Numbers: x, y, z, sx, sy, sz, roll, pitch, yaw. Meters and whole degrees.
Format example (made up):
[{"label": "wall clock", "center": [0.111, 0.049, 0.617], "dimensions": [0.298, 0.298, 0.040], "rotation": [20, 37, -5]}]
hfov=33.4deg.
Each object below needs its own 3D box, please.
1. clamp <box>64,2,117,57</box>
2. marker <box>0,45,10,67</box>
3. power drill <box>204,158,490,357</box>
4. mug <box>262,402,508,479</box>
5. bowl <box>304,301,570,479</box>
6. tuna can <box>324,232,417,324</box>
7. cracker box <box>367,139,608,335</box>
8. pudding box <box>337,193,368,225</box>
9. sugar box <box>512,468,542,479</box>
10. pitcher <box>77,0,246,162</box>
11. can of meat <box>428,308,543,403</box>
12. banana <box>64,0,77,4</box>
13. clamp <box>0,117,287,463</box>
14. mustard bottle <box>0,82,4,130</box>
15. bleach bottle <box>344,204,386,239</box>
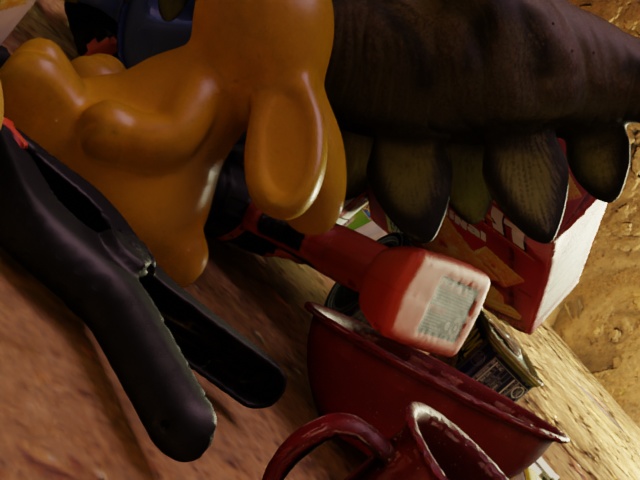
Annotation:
[{"label": "clamp", "center": [-0.158, -0.164, 0.875], "dimensions": [0.164, 0.036, 0.210], "rotation": [49, 11, -24]}, {"label": "marker", "center": [-0.186, -0.095, 0.520], "dimensions": [0.020, 0.020, 0.121], "rotation": [48, 10, 8]}, {"label": "power drill", "center": [-0.004, 0.001, 0.647], "dimensions": [0.188, 0.057, 0.184], "rotation": [29, 6, 37]}, {"label": "mug", "center": [0.027, 0.114, 0.398], "dimensions": [0.117, 0.081, 0.093], "rotation": [44, 10, -16]}, {"label": "bowl", "center": [0.052, 0.094, 0.588], "dimensions": [0.162, 0.055, 0.162], "rotation": [27, 1, -1]}, {"label": "tuna can", "center": [0.043, 0.035, 0.784], "dimensions": [0.033, 0.086, 0.086], "rotation": [43, 10, -15]}, {"label": "cracker box", "center": [0.108, -0.031, 0.746], "dimensions": [0.164, 0.072, 0.213], "rotation": [38, -12, 18]}, {"label": "pudding box", "center": [-0.007, -0.030, 0.824], "dimensions": [0.039, 0.090, 0.113], "rotation": [52, 10, 16]}, {"label": "sugar box", "center": [0.148, 0.213, 0.641], "dimensions": [0.093, 0.048, 0.176], "rotation": [46, 13, -3]}, {"label": "pitcher", "center": [-0.065, -0.122, 0.759], "dimensions": [0.243, 0.145, 0.149], "rotation": [64, 3, -87]}, {"label": "can of meat", "center": [0.114, 0.105, 0.813], "dimensions": [0.057, 0.084, 0.102], "rotation": [45, 10, -8]}, {"label": "banana", "center": [-0.167, -0.204, 0.790], "dimensions": [0.198, 0.069, 0.037], "rotation": [7, -30, 19]}, {"label": "clamp", "center": [-0.085, 0.020, 0.432], "dimensions": [0.171, 0.039, 0.120], "rotation": [42, 4, -1]}, {"label": "mustard bottle", "center": [-0.159, -0.061, 0.377], "dimensions": [0.096, 0.058, 0.191], "rotation": [44, 9, -16]}, {"label": "bleach bottle", "center": [0.000, -0.046, 0.953], "dimensions": [0.250, 0.102, 0.068], "rotation": [50, 2, -19]}]
